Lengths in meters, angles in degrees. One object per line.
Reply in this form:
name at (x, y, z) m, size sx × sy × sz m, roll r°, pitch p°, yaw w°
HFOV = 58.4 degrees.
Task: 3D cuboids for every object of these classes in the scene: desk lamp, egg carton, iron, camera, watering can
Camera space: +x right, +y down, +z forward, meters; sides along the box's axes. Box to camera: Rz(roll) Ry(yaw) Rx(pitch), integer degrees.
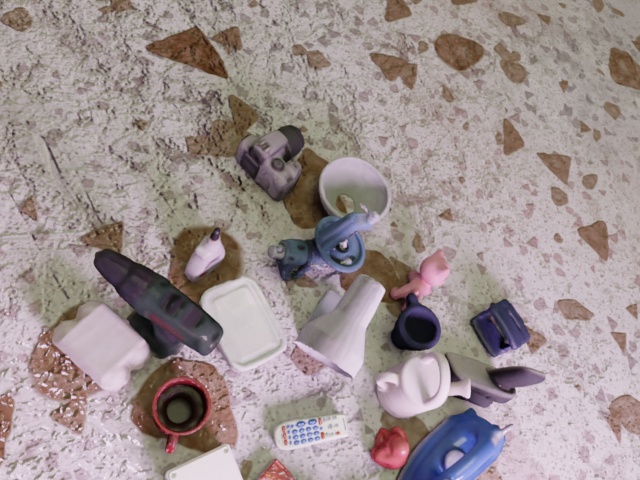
desk lamp at (0.034, 0.156, 1.037) m, size 0.118 × 0.213 × 0.203 m, roll 34°, pitch 59°, yaw -2°
egg carton at (-0.364, 0.176, 0.963) m, size 0.150 × 0.069 × 0.107 m, roll 41°, pitch 59°, yaw 2°
iron at (0.242, 0.412, 1.037) m, size 0.259 × 0.141 × 0.118 m, roll -31°, pitch 79°, yaw -29°
camera at (-0.084, -0.183, 1.218) m, size 0.143 × 0.100 × 0.137 m, roll 46°, pitch 59°, yaw 5°
watering can at (0.194, 0.263, 1.058) m, size 0.173 × 0.194 × 0.101 m, roll -9°, pitch 70°, yaw -24°

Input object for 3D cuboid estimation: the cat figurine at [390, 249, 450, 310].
cat figurine at (0.222, 0.082, 1.198) m, size 0.067 × 0.117 × 0.128 m, roll 46°, pitch 59°, yaw 5°

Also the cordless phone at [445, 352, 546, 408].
cordless phone at (0.336, 0.259, 1.119) m, size 0.148 × 0.185 × 0.094 m, roll 18°, pitch 61°, yaw -12°

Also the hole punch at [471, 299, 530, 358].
hole punch at (0.399, 0.182, 1.233) m, size 0.101 × 0.091 × 0.108 m, roll -22°, pitch 75°, yaw -28°

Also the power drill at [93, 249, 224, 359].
power drill at (-0.271, 0.121, 0.943) m, size 0.230 × 0.208 × 0.076 m, roll 33°, pitch 59°, yaw -3°

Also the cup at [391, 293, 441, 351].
cup at (0.179, 0.173, 1.153) m, size 0.092 × 0.095 × 0.117 m, roll -2°, pitch 67°, yaw -21°

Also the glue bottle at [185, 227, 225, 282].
glue bottle at (-0.201, 0.019, 1.038) m, size 0.037 × 0.173 × 0.078 m, roll 45°, pitch 59°, yaw 4°

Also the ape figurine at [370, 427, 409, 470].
ape figurine at (0.134, 0.379, 1.041) m, size 0.078 × 0.092 × 0.076 m, roll -17°, pitch 73°, yaw -26°

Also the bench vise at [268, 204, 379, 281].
bench vise at (0.016, 0.014, 1.094) m, size 0.208 × 0.219 × 0.121 m, roll -24°, pitch 76°, yaw -28°

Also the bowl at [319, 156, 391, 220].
bowl at (0.066, -0.094, 1.248) m, size 0.168 × 0.074 × 0.167 m, roll 8°, pitch 64°, yaw -17°
